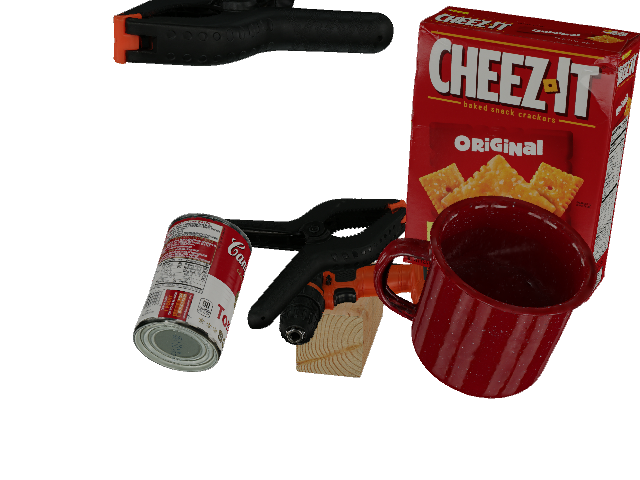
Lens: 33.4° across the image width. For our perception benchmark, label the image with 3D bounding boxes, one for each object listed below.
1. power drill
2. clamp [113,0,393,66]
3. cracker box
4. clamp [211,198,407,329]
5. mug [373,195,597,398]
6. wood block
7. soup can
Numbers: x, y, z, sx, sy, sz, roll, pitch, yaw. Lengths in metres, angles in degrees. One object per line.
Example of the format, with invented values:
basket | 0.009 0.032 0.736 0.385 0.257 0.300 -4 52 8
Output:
power drill | 0.048 0.063 1.233 0.188 0.057 0.184 0 28 6
clamp | -0.054 -0.138 0.668 0.171 0.039 0.120 -7 22 -27
cracker box | 0.158 -0.069 0.870 0.164 0.214 0.072 14 29 24
clamp | -0.006 0.010 1.041 0.209 0.036 0.165 -14 40 -11
mug | 0.087 0.032 0.605 0.117 0.082 0.093 13 42 1
wood block | 0.031 0.104 1.497 0.091 0.090 0.206 4 20 10
soup can | -0.096 0.039 0.807 0.068 0.102 0.068 9 -37 7
